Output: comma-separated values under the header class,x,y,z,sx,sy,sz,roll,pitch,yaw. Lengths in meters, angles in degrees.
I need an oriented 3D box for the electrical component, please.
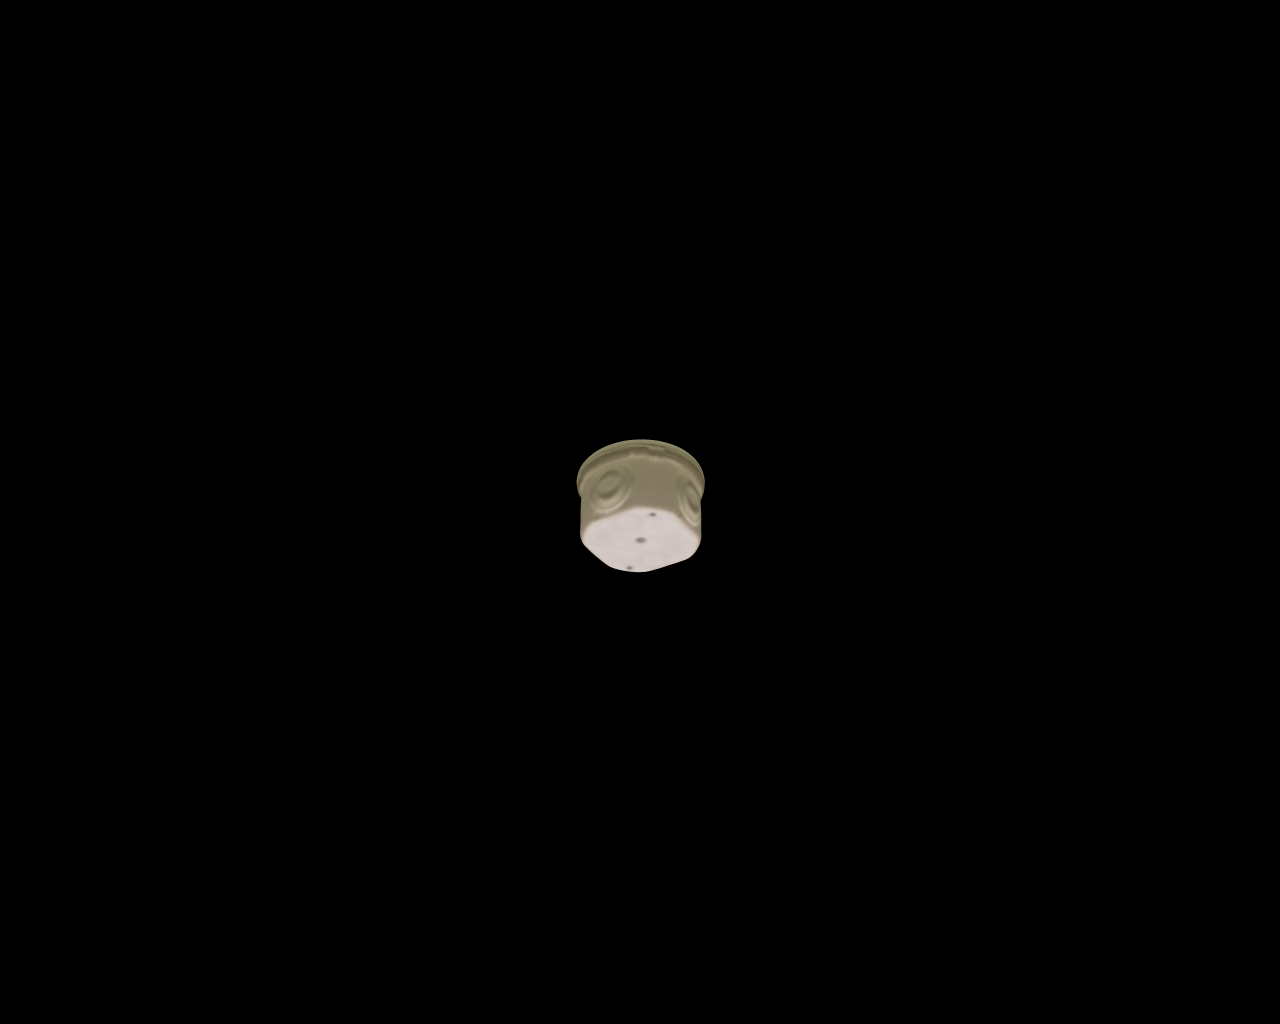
class,x,y,z,sx,sy,sz,roll,pitch,yaw
electrical component,0.001,-0.003,0.650,0.080,0.051,0.080,0,-36,0
